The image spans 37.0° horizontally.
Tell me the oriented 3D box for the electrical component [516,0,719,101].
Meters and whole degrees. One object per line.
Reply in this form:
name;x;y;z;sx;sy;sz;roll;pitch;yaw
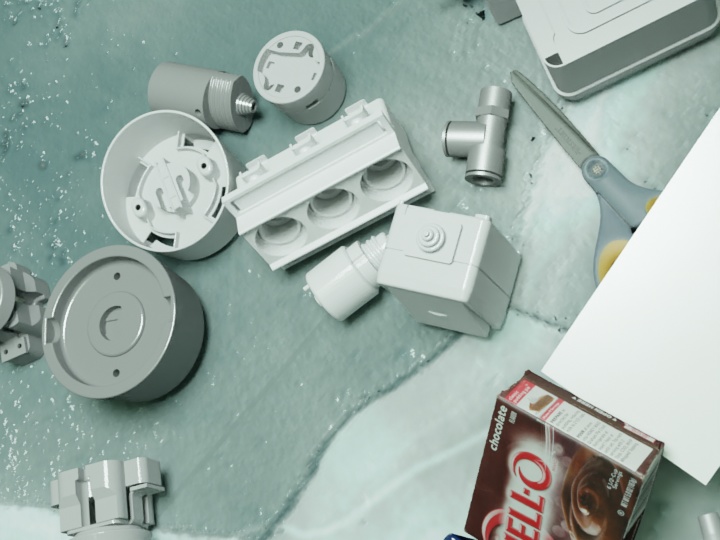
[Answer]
electrical component;0.164;-0.169;0.691;0.113;0.057;0.078;-25;67;14

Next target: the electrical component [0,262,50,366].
electrical component;-0.273;0.029;0.813;0.058;0.057;0.078;-23;67;15

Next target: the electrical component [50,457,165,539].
electrical component;-0.172;0.165;0.732;0.078;0.058;0.057;-17;66;17

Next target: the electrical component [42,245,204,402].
electrical component;-0.162;0.042;0.761;0.108;0.060;0.108;-6;72;21

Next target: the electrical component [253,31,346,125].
electrical component;-0.042;-0.136;0.772;0.055;0.047;0.055;-6;72;21

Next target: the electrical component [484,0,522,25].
electrical component;0.078;-0.213;0.745;0.076;0.047;0.083;-21;68;16

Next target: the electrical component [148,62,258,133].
electrical component;-0.112;-0.128;0.801;0.081;0.043;0.043;14;81;25

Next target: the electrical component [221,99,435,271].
electrical component;-0.023;-0.060;0.731;0.121;0.078;0.063;-27;44;13

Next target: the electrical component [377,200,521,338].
electrical component;0.053;0.000;0.664;0.062;0.096;0.061;12;80;25

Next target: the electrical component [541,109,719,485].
electrical component;0.202;0.010;0.604;0.105;0.060;0.186;35;97;18

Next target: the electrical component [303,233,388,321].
electrical component;0.000;0.000;0.718;0.078;0.040;0.040;-38;64;8

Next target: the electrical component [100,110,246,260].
electrical component;-0.132;-0.058;0.776;0.099;0.064;0.099;-7;72;21

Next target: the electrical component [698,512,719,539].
electrical component;0.200;0.164;0.590;0.035;0.035;0.061;-18;66;17
